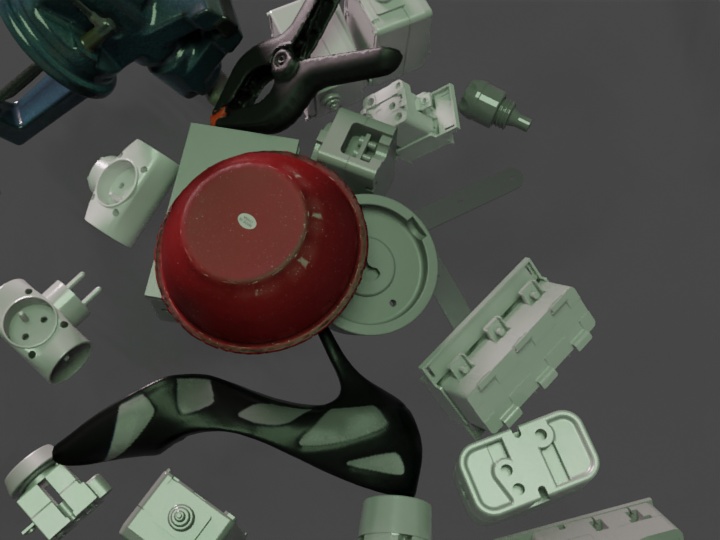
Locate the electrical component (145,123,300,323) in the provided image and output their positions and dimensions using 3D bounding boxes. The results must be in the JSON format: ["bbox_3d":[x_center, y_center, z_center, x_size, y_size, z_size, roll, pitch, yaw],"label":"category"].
[{"bbox_3d":[-0.104,-0.030,0.849,0.089,0.061,0.150,9,68,4],"label":"electrical component"}]

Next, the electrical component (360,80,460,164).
[{"bbox_3d":[0.038,-0.122,0.880,0.081,0.064,0.042,-24,61,36],"label":"electrical component"}]

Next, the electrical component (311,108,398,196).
[{"bbox_3d":[-0.006,-0.083,0.857,0.056,0.089,0.050,21,69,8],"label":"electrical component"}]

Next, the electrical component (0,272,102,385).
[{"bbox_3d":[-0.236,0.035,0.831,0.077,0.044,0.079,40,72,14],"label":"electrical component"}]

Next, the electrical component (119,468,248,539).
[{"bbox_3d":[-0.124,0.184,0.742,0.062,0.096,0.061,33,72,12],"label":"electrical component"}]

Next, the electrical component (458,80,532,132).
[{"bbox_3d":[0.116,-0.135,0.909,0.061,0.035,0.035,28,70,8],"label":"electrical component"}]

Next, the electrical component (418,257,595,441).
[{"bbox_3d":[0.113,0.061,0.806,0.121,0.063,0.078,-44,115,-16],"label":"electrical component"}]

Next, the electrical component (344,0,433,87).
[{"bbox_3d":[0.025,-0.212,0.906,0.061,0.096,0.061,-23,70,-12],"label":"electrical component"}]

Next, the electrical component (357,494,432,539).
[{"bbox_3d":[0.025,0.189,0.765,0.055,0.055,0.047,5,64,1],"label":"electrical component"}]

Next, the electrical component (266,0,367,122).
[{"bbox_3d":[-0.031,-0.176,0.910,0.061,0.061,0.096,-23,70,-9],"label":"electrical component"}]

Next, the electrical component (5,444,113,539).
[{"bbox_3d":[-0.223,0.161,0.780,0.066,0.048,0.055,-42,81,-15],"label":"electrical component"}]

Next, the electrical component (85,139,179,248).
[{"bbox_3d":[-0.193,-0.068,0.871,0.079,0.044,0.077,31,87,36],"label":"electrical component"}]

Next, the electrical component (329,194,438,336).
[{"bbox_3d":[0.000,0.000,0.834,0.108,0.060,0.108,2,81,-14],"label":"electrical component"}]

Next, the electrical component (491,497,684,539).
[{"bbox_3d":[0.127,0.234,0.718,0.186,0.060,0.105,-14,101,-6],"label":"electrical component"}]

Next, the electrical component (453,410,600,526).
[{"bbox_3d":[0.119,0.145,0.780,0.095,0.059,0.053,-19,69,-8],"label":"electrical component"}]
